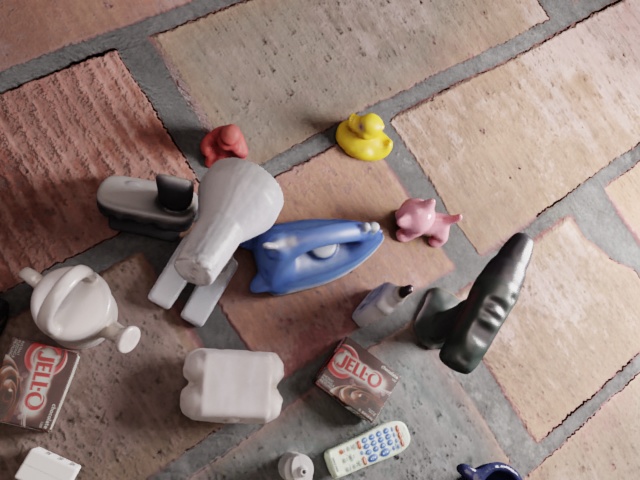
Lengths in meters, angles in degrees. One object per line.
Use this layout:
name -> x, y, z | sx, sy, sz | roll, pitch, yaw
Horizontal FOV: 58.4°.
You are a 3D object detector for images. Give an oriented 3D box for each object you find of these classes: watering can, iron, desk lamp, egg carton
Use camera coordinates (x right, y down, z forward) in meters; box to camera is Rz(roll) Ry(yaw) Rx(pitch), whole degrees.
watering can -> -0.321, 0.089, 0.765 | 0.173, 0.193, 0.101 | 14, 71, -12
iron -> 0.008, 0.003, 0.912 | 0.259, 0.141, 0.118 | -13, 78, -19
desk lamp -> -0.151, 0.007, 0.826 | 0.118, 0.213, 0.203 | 29, 69, -6
egg carton -> -0.129, 0.217, 0.850 | 0.150, 0.069, 0.107 | 5, 73, -14

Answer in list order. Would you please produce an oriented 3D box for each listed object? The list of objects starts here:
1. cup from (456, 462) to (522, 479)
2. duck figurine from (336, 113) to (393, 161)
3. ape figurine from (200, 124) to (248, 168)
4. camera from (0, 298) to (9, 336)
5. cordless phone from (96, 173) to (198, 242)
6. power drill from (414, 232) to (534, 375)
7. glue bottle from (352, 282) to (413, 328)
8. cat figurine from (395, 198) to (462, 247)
cup -> 0.248, 0.386, 0.895 | 0.118, 0.094, 0.092 | 36, 68, -3
duck figurine -> 0.087, -0.191, 1.020 | 0.105, 0.086, 0.077 | 24, 69, -8
ape figurine -> -0.153, -0.160, 0.939 | 0.078, 0.092, 0.076 | 27, 69, -7
camera -> -0.501, 0.108, 0.758 | 0.137, 0.100, 0.143 | 15, 71, -11
cordless phone -> -0.250, -0.071, 0.836 | 0.148, 0.185, 0.094 | 8, 72, -13
power drill -> 0.237, 0.105, 0.912 | 0.076, 0.208, 0.230 | 31, 69, -5
glue bottle -> 0.106, 0.094, 0.897 | 0.037, 0.173, 0.078 | 44, 68, 0
cat figurine -> 0.181, -0.037, 0.986 | 0.128, 0.117, 0.067 | 5, 73, -14
